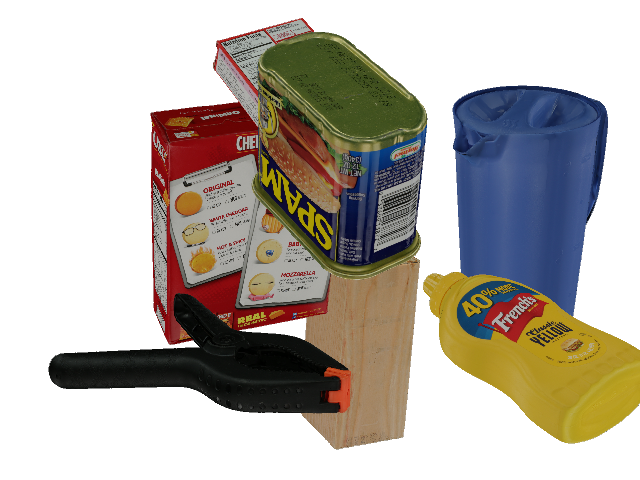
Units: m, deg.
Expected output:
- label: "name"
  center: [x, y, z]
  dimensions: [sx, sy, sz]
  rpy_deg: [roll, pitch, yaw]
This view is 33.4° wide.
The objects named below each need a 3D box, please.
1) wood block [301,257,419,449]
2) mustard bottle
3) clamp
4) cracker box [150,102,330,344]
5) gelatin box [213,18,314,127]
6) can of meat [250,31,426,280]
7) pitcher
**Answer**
- label: "wood block"
  center: [0.041, 0.109, 1.163]
  dimensions: [0.090, 0.206, 0.091]
  rpy_deg: [-5, 20, -25]
- label: "mustard bottle"
  center: [0.148, 0.074, 0.812]
  dimensions: [0.096, 0.058, 0.192]
  rpy_deg: [-24, 38, -29]
- label: "clamp"
  center: [-0.070, 0.085, 0.792]
  dimensions: [0.210, 0.036, 0.164]
  rpy_deg: [8, 20, 20]
- label: "cracker box"
  center: [-0.070, -0.020, 0.980]
  dimensions: [0.164, 0.214, 0.072]
  rpy_deg: [-10, 35, -21]
- label: "gelatin box"
  center: [-0.022, -0.111, 0.748]
  dimensions: [0.073, 0.089, 0.030]
  rpy_deg: [-23, -30, -27]
- label: "can of meat"
  center: [0.008, -0.045, 0.539]
  dimensions: [0.057, 0.084, 0.102]
  rpy_deg: [-22, 47, -25]
- label: "pitcher"
  center: [0.201, -0.022, 1.026]
  dimensions: [0.149, 0.243, 0.145]
  rpy_deg: [1, 27, 8]
